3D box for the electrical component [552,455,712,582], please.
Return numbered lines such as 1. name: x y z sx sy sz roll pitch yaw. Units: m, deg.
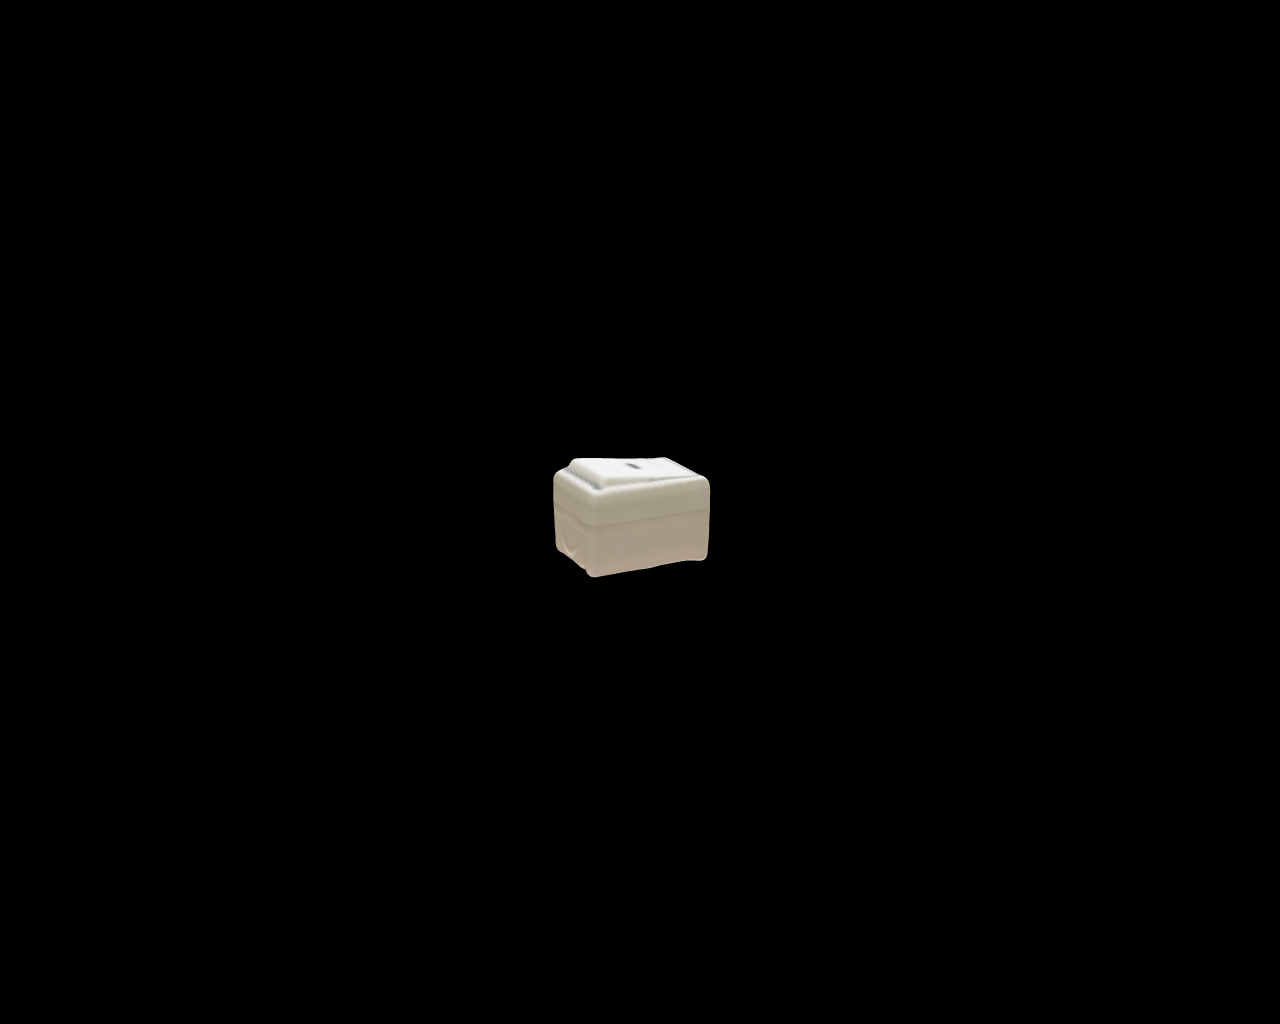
1. electrical component: 0.001 -0.003 0.650 0.096 0.061 0.062 -8 20 -24
